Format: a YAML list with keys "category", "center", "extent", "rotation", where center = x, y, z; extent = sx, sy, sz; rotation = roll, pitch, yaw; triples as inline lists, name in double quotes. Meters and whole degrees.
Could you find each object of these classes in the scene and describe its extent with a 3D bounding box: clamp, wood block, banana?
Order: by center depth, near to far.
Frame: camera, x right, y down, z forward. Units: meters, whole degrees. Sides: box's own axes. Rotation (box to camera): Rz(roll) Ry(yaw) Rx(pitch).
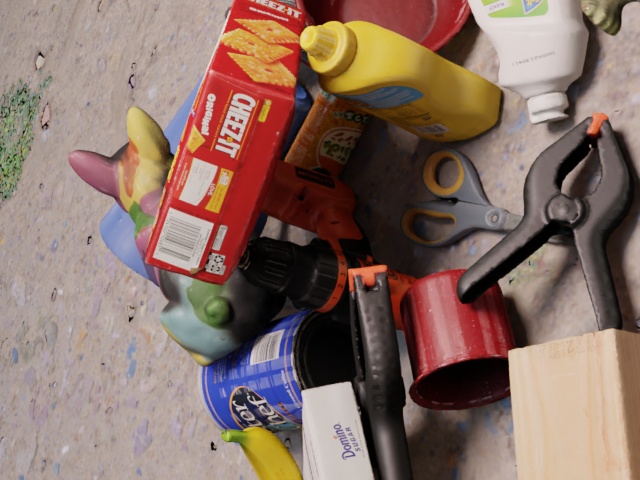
- category: "wood block"
  center: [0.190, 0.171, 0.692]
  extent: [0.090, 0.090, 0.206]
  rotation: [-21, 64, 46]
- category: "clamp"
  center: [0.170, -0.012, 0.778]
  extent: [0.120, 0.039, 0.171]
  rotation: [9, 70, 17]
- category: "clamp"
  center: [0.048, 0.125, 0.812]
  extent: [0.164, 0.036, 0.210]
  rotation: [-112, 15, -68]
- category: "banana"
  center: [-0.036, 0.244, 0.946]
  extent: [0.037, 0.069, 0.198]
  rotation: [-6, 105, 51]

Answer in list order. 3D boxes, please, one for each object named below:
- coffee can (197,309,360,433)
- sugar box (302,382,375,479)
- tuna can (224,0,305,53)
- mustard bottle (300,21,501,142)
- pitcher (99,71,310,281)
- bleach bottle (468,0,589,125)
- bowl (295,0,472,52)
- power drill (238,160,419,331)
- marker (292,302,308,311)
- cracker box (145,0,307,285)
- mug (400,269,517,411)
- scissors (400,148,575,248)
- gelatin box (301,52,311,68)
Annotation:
- category: "coffee can"
  center: [-0.030, 0.121, 0.962]
  extent: [0.141, 0.102, 0.103]
  rotation: [-20, 64, 46]
- category: "sugar box"
  center: [0.014, 0.190, 0.860]
  extent: [0.176, 0.048, 0.093]
  rotation: [96, 163, -61]
- category: "tuna can"
  center: [-0.050, -0.208, 1.047]
  extent: [0.086, 0.086, 0.034]
  rotation: [48, 150, 46]
- category: "mustard bottle"
  center: [0.055, -0.131, 0.857]
  extent: [0.096, 0.191, 0.058]
  rotation: [2, 80, 44]
- category: "pitcher"
  center: [-0.109, -0.067, 1.103]
  extent: [0.243, 0.149, 0.145]
  rotation: [-55, 7, 20]
- category: "bleach bottle"
  center: [0.149, -0.214, 0.840]
  extent: [0.103, 0.067, 0.251]
  rotation: [-13, 88, 39]
- category: "bowl"
  center: [0.059, -0.217, 0.955]
  extent: [0.162, 0.055, 0.162]
  rotation: [-2, 73, 6]
- category: "power drill"
  center: [-0.006, 0.001, 0.921]
  extent: [0.057, 0.184, 0.188]
  rotation: [-58, 33, 21]
- category: "marker"
  center: [0.000, 0.038, 0.951]
  extent: [0.020, 0.121, 0.020]
  rotation: [4, 105, 16]
- category: "cracker box"
  center: [-0.068, -0.088, 0.844]
  extent: [0.213, 0.072, 0.164]
  rotation: [-85, 15, -62]
- category: "mug"
  center: [0.107, 0.082, 0.832]
  extent: [0.117, 0.093, 0.081]
  rotation: [95, 168, -57]
- category: "scissors"
  center: [0.142, -0.035, 0.870]
  extent: [0.202, 0.016, 0.096]
  rotation: [-6, 75, 49]
- category: "gelatin box"
  center: [0.017, -0.199, 1.058]
  extent: [0.089, 0.030, 0.073]
  rotation: [42, 110, 48]
